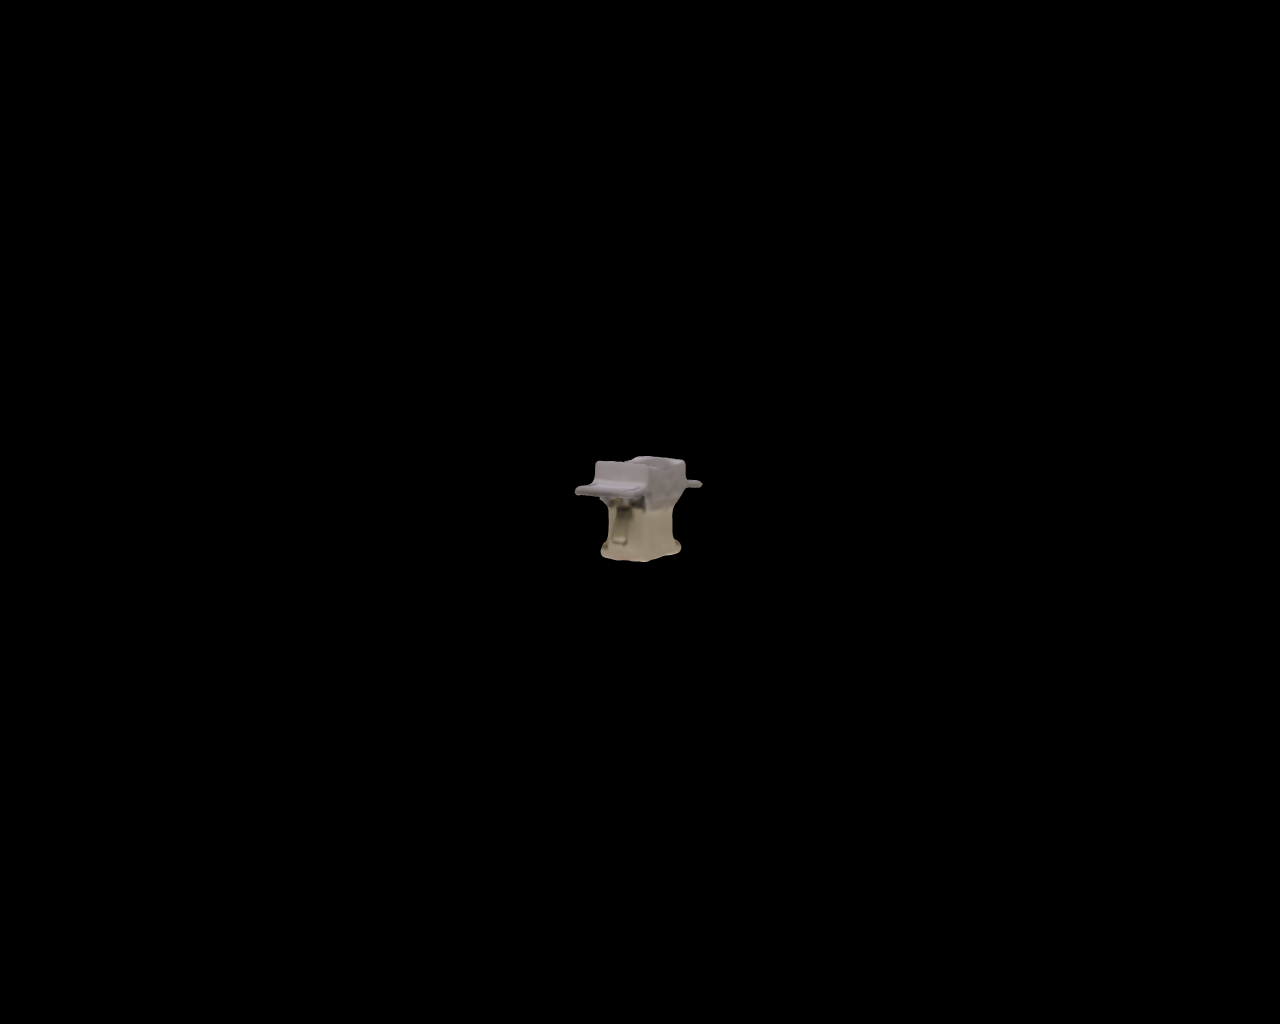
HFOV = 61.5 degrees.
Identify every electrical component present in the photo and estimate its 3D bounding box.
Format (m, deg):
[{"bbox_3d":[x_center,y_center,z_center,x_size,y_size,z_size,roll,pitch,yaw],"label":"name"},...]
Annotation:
[{"bbox_3d":[0.001,-0.003,0.650,0.042,0.063,0.081,5,9,35],"label":"electrical component"}]
